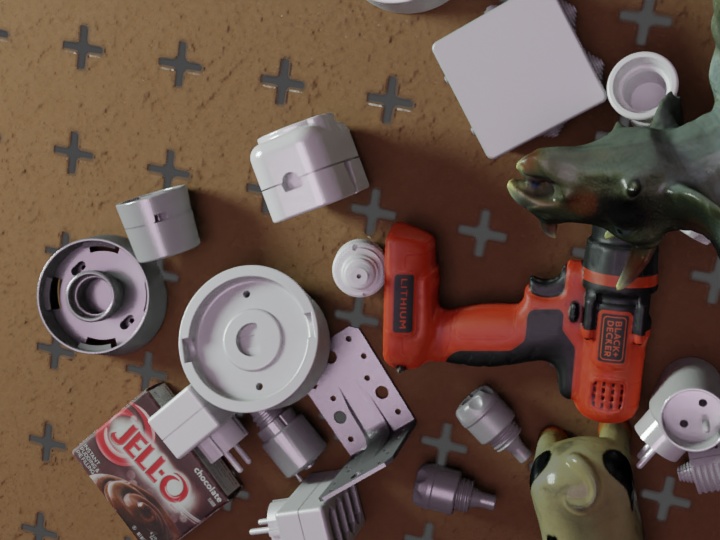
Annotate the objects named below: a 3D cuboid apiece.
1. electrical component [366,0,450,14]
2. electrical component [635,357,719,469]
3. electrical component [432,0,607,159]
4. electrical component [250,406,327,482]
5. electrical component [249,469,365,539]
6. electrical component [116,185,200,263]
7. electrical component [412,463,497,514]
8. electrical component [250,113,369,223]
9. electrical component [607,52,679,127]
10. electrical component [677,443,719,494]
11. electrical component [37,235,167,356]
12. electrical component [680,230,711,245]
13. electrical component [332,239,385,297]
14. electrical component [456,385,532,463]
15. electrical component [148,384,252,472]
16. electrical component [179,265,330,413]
[{"bbox_3d":[0.027,-0.230,0.730,0.108,0.060,0.108,3,101,15],"label":"electrical component"},{"bbox_3d":[0.216,0.104,0.734,0.044,0.077,0.079,38,108,6],"label":"electrical component"},{"bbox_3d":[0.110,-0.135,0.732,0.100,0.048,0.099,-27,93,18],"label":"electrical component"},{"bbox_3d":[-0.060,0.124,0.833,0.040,0.040,0.078,-40,88,18],"label":"electrical component"},{"bbox_3d":[-0.046,0.191,0.820,0.076,0.083,0.047,-11,97,17],"label":"electrical component"},{"bbox_3d":[-0.153,-0.035,0.821,0.055,0.055,0.047,-13,100,17],"label":"electrical component"},{"bbox_3d":[0.072,0.167,0.809,0.061,0.035,0.035,13,104,10],"label":"electrical component"},{"bbox_3d":[-0.036,-0.074,0.759,0.054,0.095,0.059,-19,95,18],"label":"electrical component"},{"bbox_3d":[0.189,-0.112,0.706,0.044,0.065,0.044,-3,82,22],"label":"electrical component"},{"bbox_3d":[0.262,0.135,0.745,0.081,0.043,0.043,-13,97,18],"label":"electrical component"},{"bbox_3d":[-0.204,0.021,0.853,0.099,0.064,0.099,0,90,5],"label":"electrical component"},{"bbox_3d":[0.233,-0.052,0.717,0.043,0.043,0.062,35,106,7],"label":"electrical component"},{"bbox_3d":[0.000,0.000,0.777,0.040,0.078,0.040,0,97,1],"label":"electrical component"},{"bbox_3d":[0.102,0.116,0.791,0.061,0.035,0.035,46,108,0],"label":"electrical component"},{"bbox_3d":[-0.112,0.123,0.834,0.047,0.066,0.076,-39,89,18],"label":"electrical component"},{"bbox_3d":[-0.074,0.055,0.808,0.108,0.060,0.108,-3,79,14],"label":"electrical component"}]
